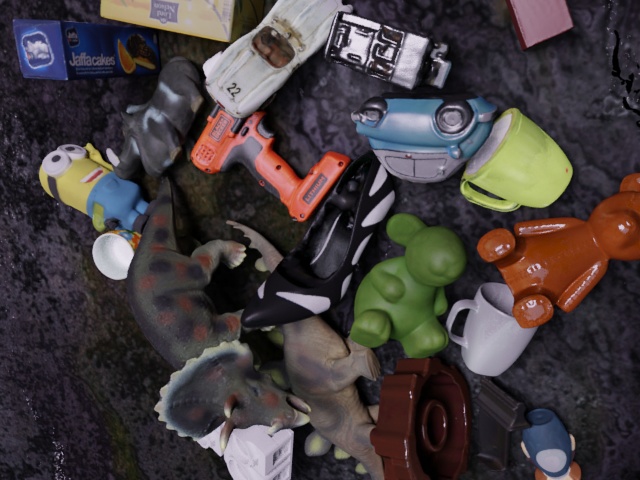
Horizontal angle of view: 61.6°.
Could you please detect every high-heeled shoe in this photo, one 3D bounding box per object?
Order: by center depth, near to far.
[{"bbox_3d":[-0.001,-0.002,0.645,0.086,0.249,0.145,29,141,39],"label":"high-heeled shoe"}]

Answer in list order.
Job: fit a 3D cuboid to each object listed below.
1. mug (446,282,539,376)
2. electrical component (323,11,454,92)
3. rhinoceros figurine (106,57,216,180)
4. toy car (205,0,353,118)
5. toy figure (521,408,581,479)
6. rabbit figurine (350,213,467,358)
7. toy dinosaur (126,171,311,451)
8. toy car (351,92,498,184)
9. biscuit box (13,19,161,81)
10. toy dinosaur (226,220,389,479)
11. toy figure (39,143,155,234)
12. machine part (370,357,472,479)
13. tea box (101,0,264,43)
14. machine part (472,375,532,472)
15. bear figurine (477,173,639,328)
[{"bbox_3d":[0.212,0.118,0.680,0.109,0.081,0.107,6,117,-14],"label":"mug"},{"bbox_3d":[0.082,-0.207,0.599,0.134,0.115,0.058,22,114,10],"label":"electrical component"},{"bbox_3d":[-0.216,-0.153,0.723,0.112,0.073,0.190,40,113,-1],"label":"rhinoceros figurine"},{"bbox_3d":[-0.046,-0.227,0.628,0.073,0.056,0.202,44,85,-2],"label":"toy car"},{"bbox_3d":[0.317,0.303,0.729,0.064,0.058,0.154,-8,109,47],"label":"toy figure"},{"bbox_3d":[0.125,0.042,0.646,0.121,0.159,0.170,21,138,-9],"label":"rabbit figurine"},{"bbox_3d":[-0.169,0.082,0.675,0.131,0.192,0.405,-43,76,26],"label":"toy dinosaur"},{"bbox_3d":[0.119,-0.117,0.621,0.162,0.109,0.102,3,109,17],"label":"toy car"},{"bbox_3d":[-0.268,-0.225,0.644,0.059,0.203,0.062,5,110,13],"label":"biscuit box"},{"bbox_3d":[0.001,0.178,0.754,0.199,0.105,0.471,-16,94,24],"label":"toy dinosaur"},{"bbox_3d":[-0.322,-0.067,0.778,0.180,0.082,0.089,32,116,1],"label":"toy figure"},{"bbox_3d":[0.136,0.238,0.695,0.056,0.179,0.179,-10,105,41],"label":"machine part"},{"bbox_3d":[-0.164,-0.286,0.653,0.170,0.098,0.068,14,110,12],"label":"tea box"},{"bbox_3d":[0.243,0.257,0.731,0.084,0.039,0.138,31,132,49],"label":"machine part"},{"bbox_3d":[0.298,0.008,0.600,0.196,0.132,0.120,-29,75,27],"label":"bear figurine"}]
